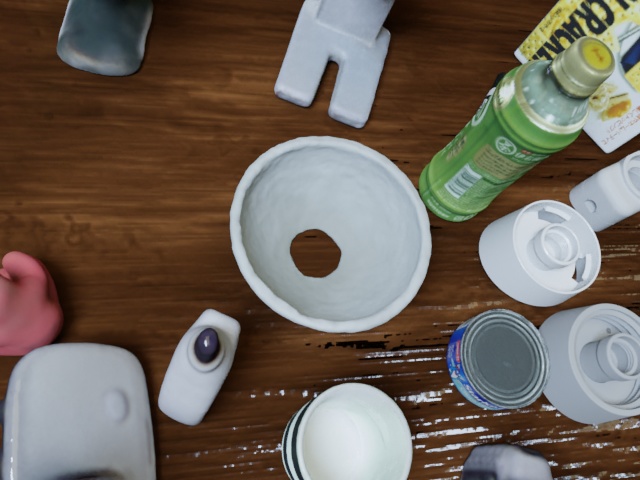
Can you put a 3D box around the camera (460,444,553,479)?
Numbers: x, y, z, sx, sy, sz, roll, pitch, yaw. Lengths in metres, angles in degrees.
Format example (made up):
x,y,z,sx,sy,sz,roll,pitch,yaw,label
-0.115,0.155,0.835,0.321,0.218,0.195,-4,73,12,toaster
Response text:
x,y,z,sx,sy,sz,roll,pitch,yaw,label
0.179,0.241,0.430,0.137,0.100,0.143,19,67,-7,camera

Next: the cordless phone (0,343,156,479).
x,y,z,sx,sy,sz,roll,pitch,yaw,label
-0.148,0.128,0.337,0.094,0.185,0.147,-8,73,-17,cordless phone

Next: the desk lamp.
x,y,z,sx,sy,sz,roll,pitch,yaw,label
0.051,-0.245,0.509,0.118,0.213,0.203,18,67,-8,desk lamp

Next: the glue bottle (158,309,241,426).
x,y,z,sx,sy,sz,roll,pitch,yaw,label
-0.077,0.080,0.380,0.037,0.173,0.078,24,66,-5,glue bottle

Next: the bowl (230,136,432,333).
x,y,z,sx,sy,sz,roll,pitch,yaw,label
0.004,0.002,0.484,0.168,0.074,0.167,5,70,-13,bowl

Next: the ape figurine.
x,y,z,sx,sy,sz,roll,pitch,yaw,label
-0.222,0.044,0.399,0.076,0.092,0.078,45,66,4,ape figurine

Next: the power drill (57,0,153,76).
x,y,z,sx,sy,sz,roll,pitch,yaw,label
-0.177,-0.228,0.445,0.076,0.208,0.229,8,69,-12,power drill
